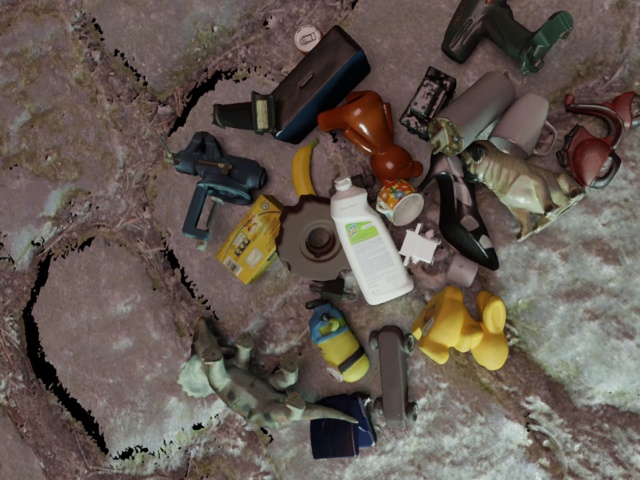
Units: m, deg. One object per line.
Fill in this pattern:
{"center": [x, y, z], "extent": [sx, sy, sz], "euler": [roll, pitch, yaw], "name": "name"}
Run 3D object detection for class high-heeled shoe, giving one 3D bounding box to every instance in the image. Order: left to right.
{"center": [0.287, -0.071, 1.019], "extent": [0.145, 0.086, 0.248], "euler": [-44, 99, -17], "name": "high-heeled shoe"}

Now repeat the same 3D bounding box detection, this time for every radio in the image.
{"center": [-0.010, -0.291, 1.046], "extent": [0.229, 0.131, 0.073], "euler": [-42, 80, 13], "name": "radio"}

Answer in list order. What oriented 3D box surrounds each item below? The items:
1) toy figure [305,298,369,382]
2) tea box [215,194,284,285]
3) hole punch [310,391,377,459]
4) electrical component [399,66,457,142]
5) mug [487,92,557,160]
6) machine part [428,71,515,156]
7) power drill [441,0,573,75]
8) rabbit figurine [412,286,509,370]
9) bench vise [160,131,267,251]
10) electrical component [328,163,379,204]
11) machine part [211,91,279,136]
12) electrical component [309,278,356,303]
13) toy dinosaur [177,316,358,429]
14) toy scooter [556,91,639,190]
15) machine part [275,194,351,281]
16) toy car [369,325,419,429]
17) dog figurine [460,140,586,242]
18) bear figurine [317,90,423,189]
{"center": [0.032, 0.199, 1.079], "extent": [0.089, 0.082, 0.180], "euler": [-24, 83, 18], "name": "toy figure"}
{"center": [-0.127, -0.002, 1.122], "extent": [0.098, 0.068, 0.169], "euler": [43, 101, 9], "name": "tea box"}
{"center": [0.038, 0.371, 1.069], "extent": [0.142, 0.092, 0.115], "euler": [-20, 84, 35], "name": "hole punch"}
{"center": [0.200, -0.249, 0.988], "extent": [0.058, 0.134, 0.115], "euler": [29, 98, 12], "name": "electrical component"}
{"center": [0.376, -0.205, 0.969], "extent": [0.110, 0.080, 0.107], "euler": [28, 90, 14], "name": "mug"}
{"center": [0.271, -0.225, 0.954], "extent": [0.079, 0.079, 0.243], "euler": [43, 63, 10], "name": "machine part"}
{"center": [0.335, -0.401, 0.946], "extent": [0.207, 0.086, 0.232], "euler": [46, 109, 29], "name": "power drill"}
{"center": [0.281, 0.168, 1.008], "extent": [0.173, 0.122, 0.162], "euler": [33, 91, -2], "name": "rabbit figurine"}
{"center": [-0.235, -0.099, 1.113], "extent": [0.224, 0.129, 0.240], "euler": [16, 78, -4], "name": "bench vise"}
{"center": [0.070, -0.105, 1.078], "extent": [0.102, 0.045, 0.078], "euler": [-23, 114, 18], "name": "electrical component"}
{"center": [-0.141, -0.234, 1.005], "extent": [0.139, 0.039, 0.084], "euler": [2, 111, 28], "name": "machine part"}
{"center": [0.027, 0.097, 1.086], "extent": [0.094, 0.063, 0.021], "euler": [12, 122, 3], "name": "electrical component"}
{"center": [-0.132, 0.306, 1.086], "extent": [0.405, 0.131, 0.192], "euler": [33, 135, 12], "name": "toy dinosaur"}
{"center": [0.476, -0.187, 0.944], "extent": [0.135, 0.075, 0.183], "euler": [28, 96, 13], "name": "toy scooter"}
{"center": [-0.002, -0.003, 1.055], "extent": [0.179, 0.056, 0.179], "euler": [-3, 109, -8], "name": "machine part"}
{"center": [0.148, 0.268, 1.063], "extent": [0.089, 0.053, 0.202], "euler": [-5, 92, 31], "name": "toy car"}
{"center": [0.360, -0.115, 0.960], "extent": [0.191, 0.172, 0.121], "euler": [56, 133, 19], "name": "dog figurine"}
{"center": [0.105, -0.187, 1.041], "extent": [0.120, 0.132, 0.195], "euler": [-41, 114, -20], "name": "bear figurine"}
